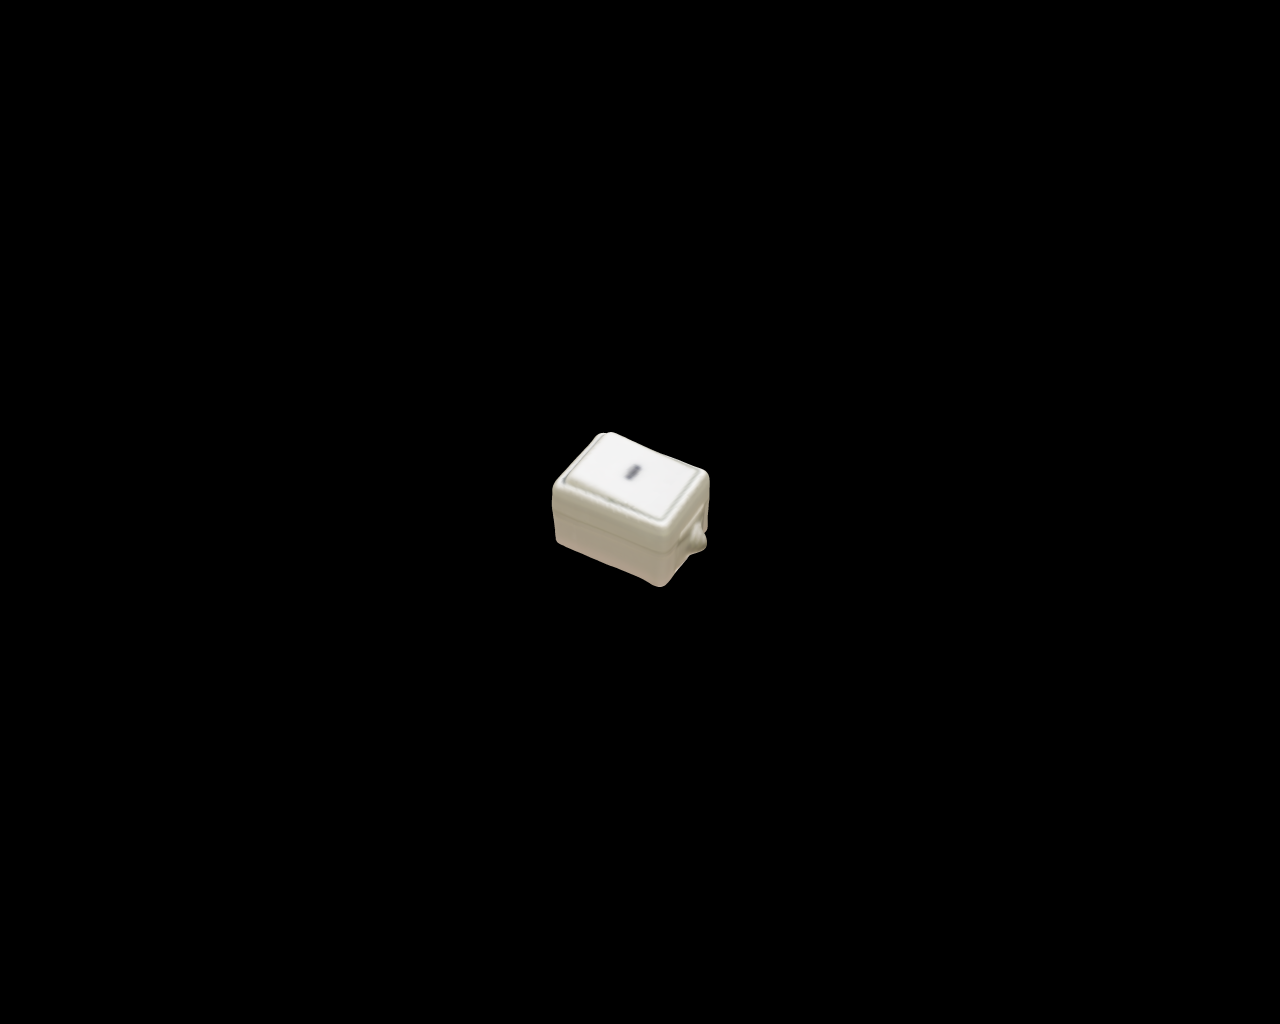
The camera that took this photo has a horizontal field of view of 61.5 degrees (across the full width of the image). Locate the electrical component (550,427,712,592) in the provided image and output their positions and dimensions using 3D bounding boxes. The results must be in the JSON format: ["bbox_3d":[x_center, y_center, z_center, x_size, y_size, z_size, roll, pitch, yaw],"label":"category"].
[{"bbox_3d":[0.001,-0.003,0.650,0.096,0.061,0.062,22,49,21],"label":"electrical component"}]
